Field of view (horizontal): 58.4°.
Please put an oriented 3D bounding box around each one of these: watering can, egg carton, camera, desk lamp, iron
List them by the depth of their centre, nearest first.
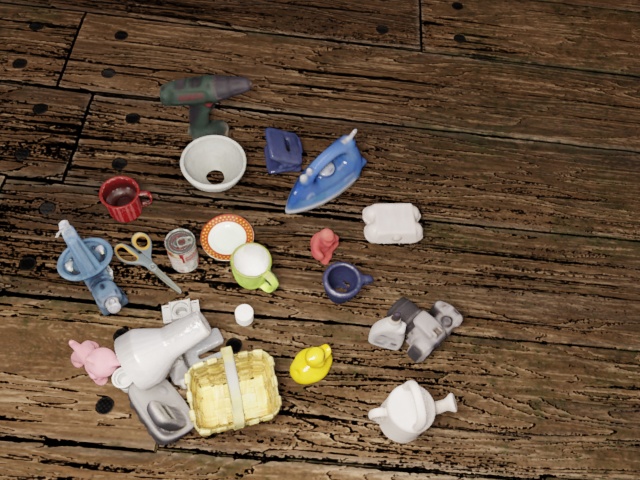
[{"bbox_3d":[0.189,0.342,1.165,0.173,0.194,0.100,-25,67,-17],"label":"watering can"},{"bbox_3d":[-0.293,0.225,1.170,0.203,0.213,0.117,-24,66,-17],"label":"desk lamp"},{"bbox_3d":[0.232,0.183,1.308,0.143,0.101,0.136,-39,72,-22],"label":"camera"},{"bbox_3d":[0.182,-0.039,1.441,0.150,0.069,0.107,-2,62,-7],"label":"egg carton"},{"bbox_3d":[0.008,-0.178,1.458,0.118,0.141,0.259,41,66,16],"label":"iron"}]

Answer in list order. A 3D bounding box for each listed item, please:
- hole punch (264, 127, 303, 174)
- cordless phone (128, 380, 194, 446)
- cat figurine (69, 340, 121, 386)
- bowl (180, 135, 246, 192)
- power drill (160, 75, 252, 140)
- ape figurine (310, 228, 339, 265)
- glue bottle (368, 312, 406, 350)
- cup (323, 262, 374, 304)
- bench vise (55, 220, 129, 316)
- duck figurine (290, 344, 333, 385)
[{"bbox_3d":[-0.095,-0.241,1.510,0.101,0.091,0.108,-7,63,-9],"label":"hole punch"},{"bbox_3d":[-0.322,0.323,1.130,0.094,0.185,0.147,-39,71,-22],"label":"cordless phone"},{"bbox_3d":[-0.470,0.249,1.195,0.127,0.118,0.067,31,63,11],"label":"cat figurine"},{"bbox_3d":[-0.271,-0.183,1.472,0.167,0.075,0.167,2,62,-4],"label":"bowl"},{"bbox_3d":[-0.288,-0.345,1.481,0.229,0.208,0.075,-1,62,-6],"label":"power drill"},{"bbox_3d":[0.013,0.005,1.388,0.078,0.092,0.076,-25,67,-17],"label":"ape figurine"},{"bbox_3d":[0.155,0.193,1.254,0.078,0.173,0.037,16,61,4],"label":"glue bottle"},{"bbox_3d":[0.062,0.108,1.335,0.118,0.095,0.091,-4,62,-7],"label":"cup"},{"bbox_3d":[-0.487,0.053,1.240,0.207,0.220,0.122,34,64,13],"label":"bench vise"},{"bbox_3d":[-0.017,0.265,1.248,0.105,0.086,0.077,-31,69,-20],"label":"duck figurine"}]
